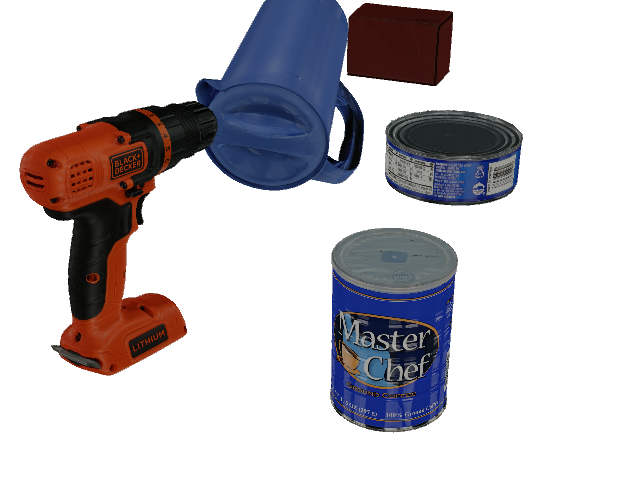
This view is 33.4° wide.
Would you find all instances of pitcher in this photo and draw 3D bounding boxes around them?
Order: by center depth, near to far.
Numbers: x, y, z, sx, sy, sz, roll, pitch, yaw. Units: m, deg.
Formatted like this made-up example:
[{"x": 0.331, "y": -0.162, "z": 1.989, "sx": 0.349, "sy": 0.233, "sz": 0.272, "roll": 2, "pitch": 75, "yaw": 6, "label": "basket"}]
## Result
[{"x": -0.030, "y": -0.170, "z": 1.159, "sx": 0.145, "sy": 0.149, "sz": 0.242, "roll": -4, "pitch": 39, "yaw": 16, "label": "pitcher"}]

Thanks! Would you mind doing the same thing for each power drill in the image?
[{"x": -0.143, "y": -0.006, "z": 0.813, "sx": 0.057, "sy": 0.188, "sz": 0.184, "roll": 15, "pitch": 26, "yaw": 34, "label": "power drill"}]

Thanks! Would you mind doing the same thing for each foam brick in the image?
[{"x": 0.065, "y": -0.162, "z": 0.880, "sx": 0.078, "sy": 0.051, "sz": 0.053, "roll": 10, "pitch": 27, "yaw": 17, "label": "foam brick"}]

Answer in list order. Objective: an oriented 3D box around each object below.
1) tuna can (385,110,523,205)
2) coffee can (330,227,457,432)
[{"x": 0.083, "y": -0.053, "z": 0.676, "sx": 0.086, "sy": 0.034, "sz": 0.086, "roll": 1, "pitch": 26, "yaw": 0, "label": "tuna can"}, {"x": 0.060, "y": 0.074, "z": 0.898, "sx": 0.103, "sy": 0.140, "sz": 0.103, "roll": 0, "pitch": 27, "yaw": 0, "label": "coffee can"}]
